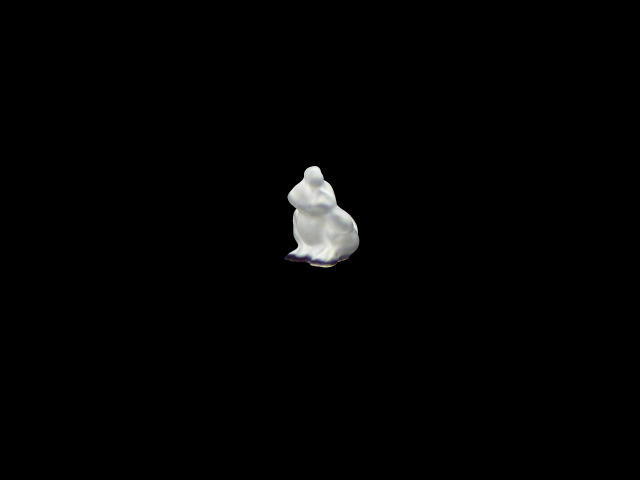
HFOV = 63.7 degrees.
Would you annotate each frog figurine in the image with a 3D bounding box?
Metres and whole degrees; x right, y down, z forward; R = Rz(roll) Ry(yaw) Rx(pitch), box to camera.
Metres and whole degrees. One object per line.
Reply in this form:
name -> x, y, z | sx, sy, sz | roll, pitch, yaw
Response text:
frog figurine -> 0.003, -0.043, 0.850 | 0.123, 0.158, 0.138 | -3, 9, -22
